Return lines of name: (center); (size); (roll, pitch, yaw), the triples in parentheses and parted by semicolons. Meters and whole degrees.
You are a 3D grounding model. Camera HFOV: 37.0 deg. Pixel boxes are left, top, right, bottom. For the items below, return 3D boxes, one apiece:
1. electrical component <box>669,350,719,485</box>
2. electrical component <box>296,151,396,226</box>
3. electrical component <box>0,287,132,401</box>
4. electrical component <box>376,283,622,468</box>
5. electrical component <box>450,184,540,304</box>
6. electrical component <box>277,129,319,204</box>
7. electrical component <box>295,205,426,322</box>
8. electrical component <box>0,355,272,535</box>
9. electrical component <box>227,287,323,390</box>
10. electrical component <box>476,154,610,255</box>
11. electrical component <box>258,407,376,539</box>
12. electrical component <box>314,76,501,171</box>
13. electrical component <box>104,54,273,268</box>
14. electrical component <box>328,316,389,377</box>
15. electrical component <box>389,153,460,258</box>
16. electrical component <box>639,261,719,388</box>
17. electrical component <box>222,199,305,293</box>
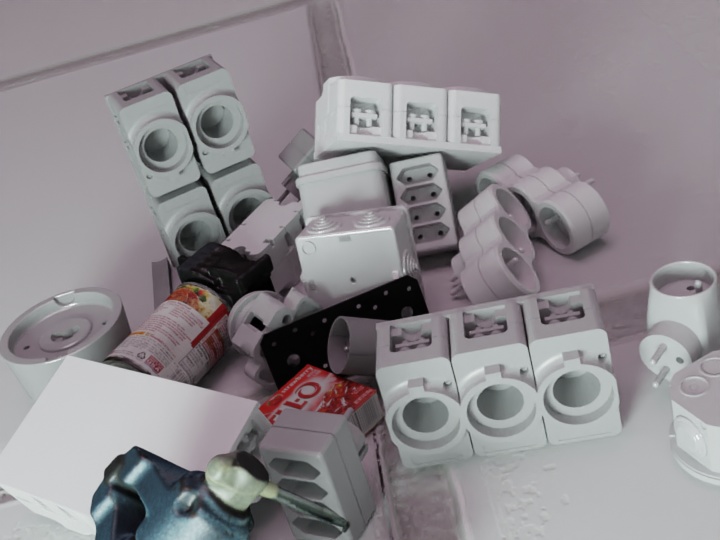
electrical component: (0.233, 0.091, 0.669); (0.080, 0.051, 0.080); (-12, 31, 7)
electrical component: (-0.008, -0.065, 0.972); (0.078, 0.057, 0.113); (-11, -6, 9)
electrical component: (-0.244, 0.070, 0.919); (0.108, 0.060, 0.108); (-12, 31, 7)
electrical component: (0.093, 0.075, 0.723); (0.150, 0.089, 0.061); (-11, 32, 9)
electrical component: (0.101, -0.006, 0.887); (0.074, 0.052, 0.138); (-41, 25, 28)
electrical component: (-0.053, -0.089, 1.086); (0.076, 0.066, 0.047); (-49, 34, 3)
electrical component: (0.000, 0.000, 0.880); (0.100, 0.099, 0.048); (-6, 20, 17)
electrical component: (-0.153, 0.134, 0.747); (0.186, 0.060, 0.105); (8, 56, 34)
electrical component: (-0.071, 0.049, 0.867); (0.057, 0.058, 0.078); (27, 85, 52)
electrical component: (0.172, -0.067, 0.947); (0.074, 0.052, 0.138); (-28, 33, -19)
electrical component: (-0.019, 0.123, 0.706); (0.047, 0.083, 0.075); (2, 36, 28)
electrical component: (0.041, -0.133, 0.970); (0.150, 0.061, 0.089); (3, -6, -16)
electrical component: (-0.151, -0.091, 1.009); (0.105, 0.186, 0.060); (-25, 32, -14)
electrical component: (0.021, 0.060, 0.814); (0.081, 0.043, 0.043); (7, 23, -24)
electrical component: (0.061, -0.054, 0.969); (0.047, 0.083, 0.076); (-11, -7, 9)
electrical component: (0.214, 0.047, 0.723); (0.043, 0.077, 0.079); (11, 40, 37)
electrical component: (-0.081, -0.017, 0.985); (0.050, 0.055, 0.089); (5, 37, 31)
